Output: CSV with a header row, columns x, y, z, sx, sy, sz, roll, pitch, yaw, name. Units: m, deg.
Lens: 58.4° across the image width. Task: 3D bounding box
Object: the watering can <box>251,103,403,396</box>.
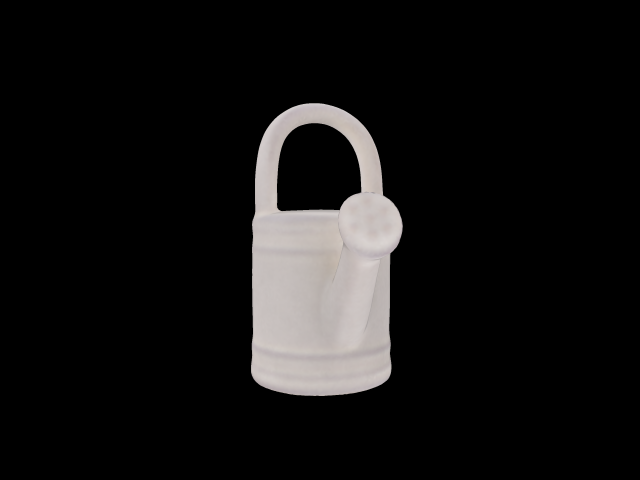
x,y,z,sx,sy,sz,roll,pitch,yaw,name
0.006,0.001,0.401,0.101,0.194,0.172,-3,4,-40,watering can
